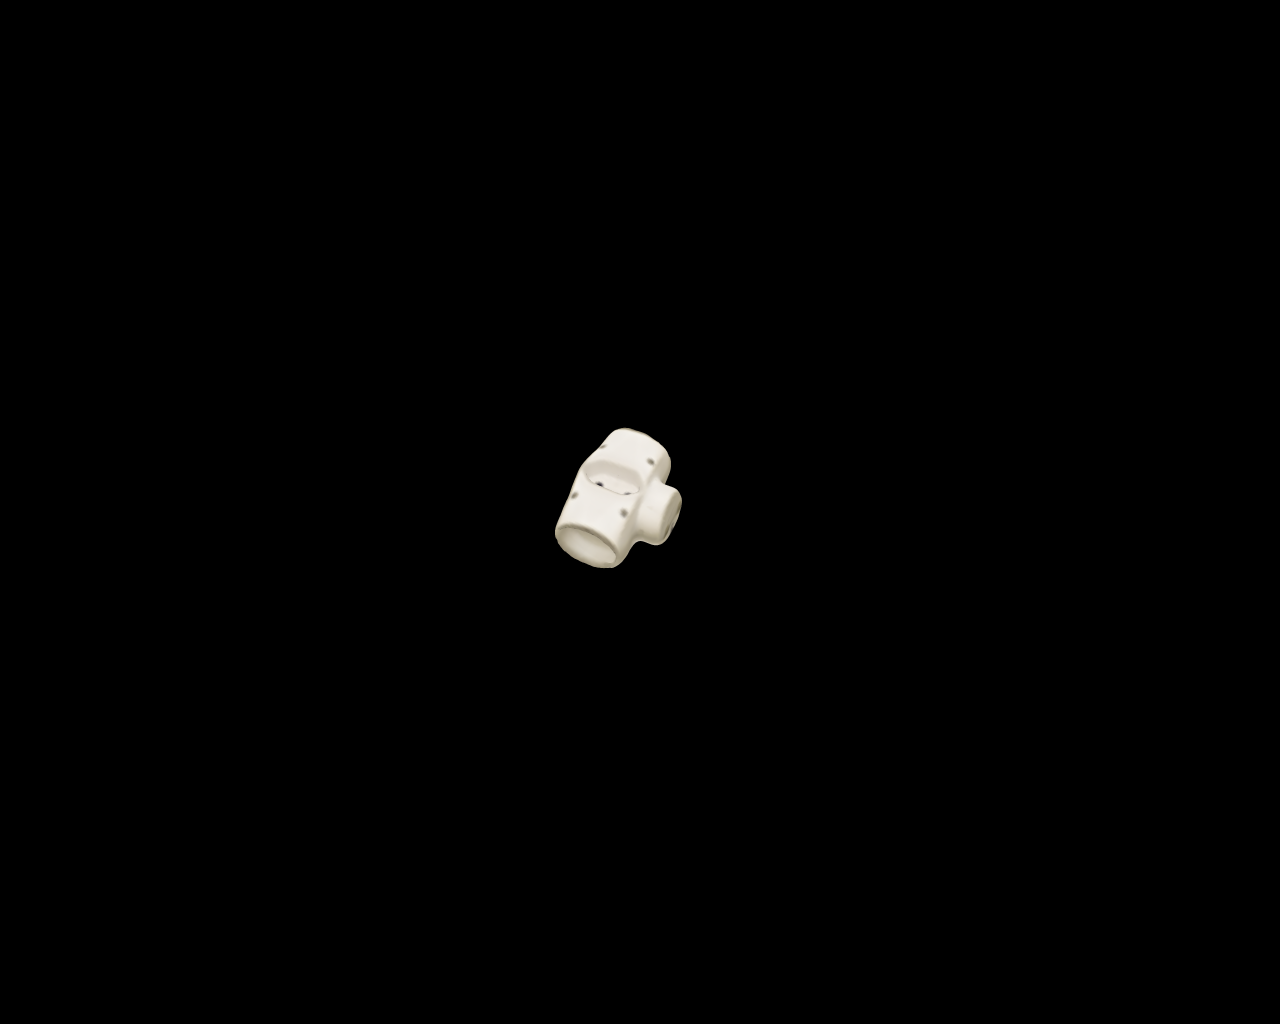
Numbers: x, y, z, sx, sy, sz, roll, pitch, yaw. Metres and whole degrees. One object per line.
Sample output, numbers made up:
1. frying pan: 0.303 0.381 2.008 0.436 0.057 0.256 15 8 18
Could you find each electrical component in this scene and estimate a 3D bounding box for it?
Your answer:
1. electrical component: 0.001 -0.003 0.650 0.079 0.077 0.043 21 -32 14
